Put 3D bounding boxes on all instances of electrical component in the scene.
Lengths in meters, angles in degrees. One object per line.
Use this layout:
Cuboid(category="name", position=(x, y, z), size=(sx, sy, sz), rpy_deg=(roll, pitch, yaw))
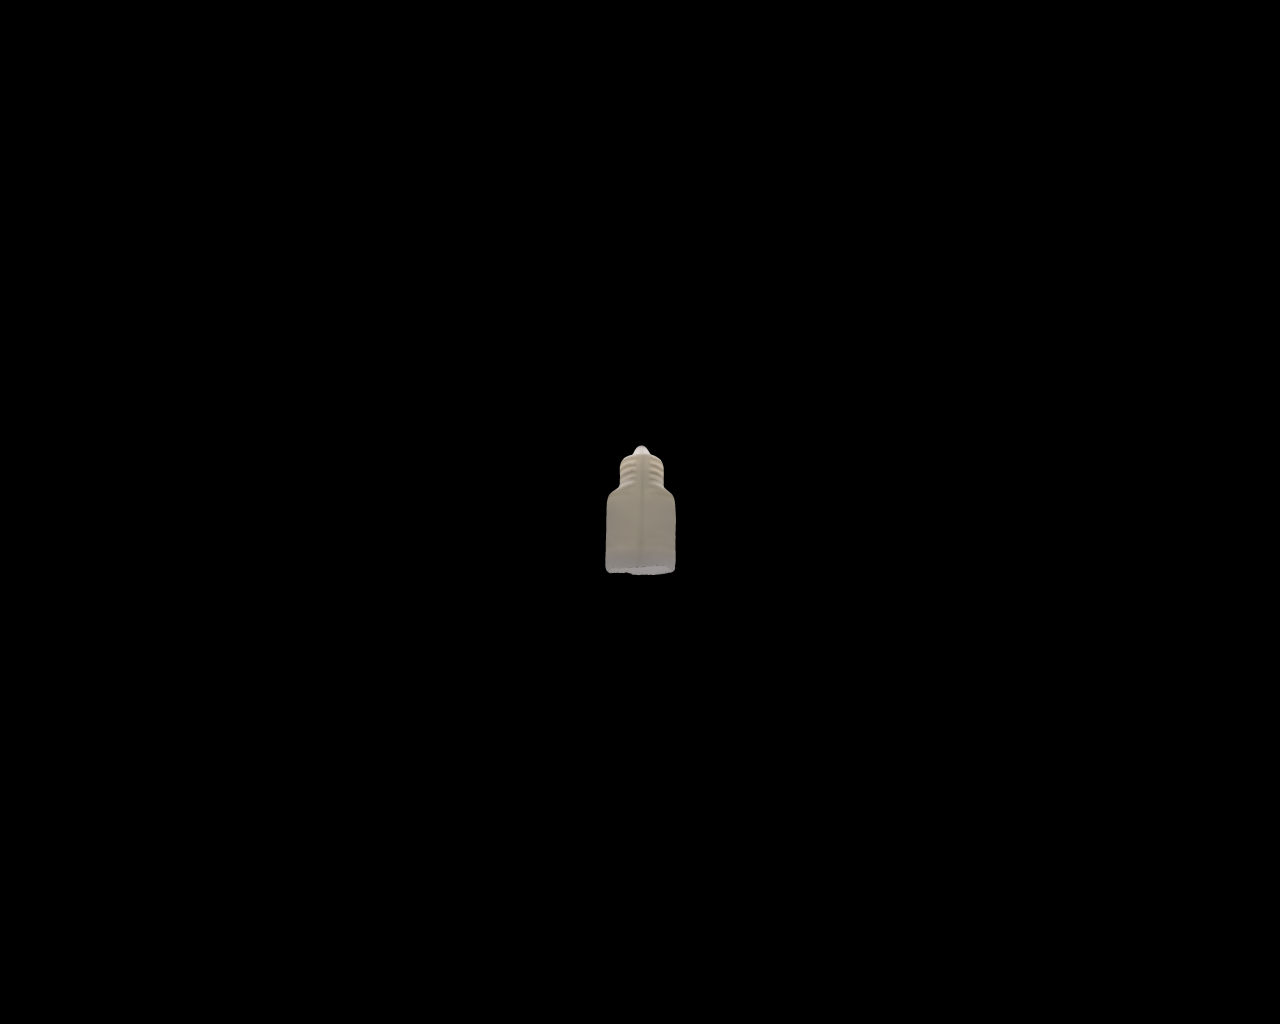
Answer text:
Cuboid(category="electrical component", position=(0.001, -0.003, 0.650), size=(0.043, 0.081, 0.043), rpy_deg=(0, -11, 0))
